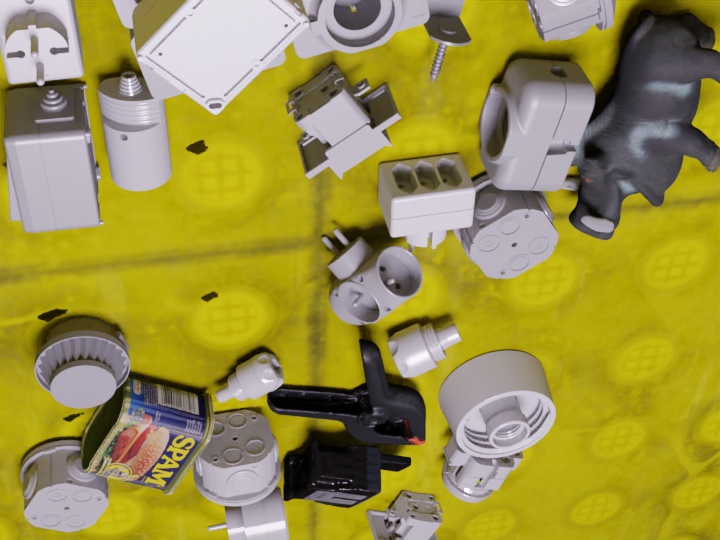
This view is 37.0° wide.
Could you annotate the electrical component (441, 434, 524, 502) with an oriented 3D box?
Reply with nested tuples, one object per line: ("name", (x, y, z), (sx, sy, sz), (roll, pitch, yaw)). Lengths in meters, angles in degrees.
("electrical component", (0.117, 0.197, 1.087), (0.078, 0.058, 0.057), (10, 126, -24))

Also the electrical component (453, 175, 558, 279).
("electrical component", (0.117, -0.036, 0.871), (0.080, 0.051, 0.080), (-8, 134, -9))

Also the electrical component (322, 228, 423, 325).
("electrical component", (0.000, 0.000, 0.868), (0.079, 0.044, 0.077), (49, 144, -7))

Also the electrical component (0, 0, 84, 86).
("electrical component", (-0.198, -0.143, 0.660), (0.047, 0.076, 0.065), (-8, 134, -10))

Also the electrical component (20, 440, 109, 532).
("electrical component", (-0.267, 0.196, 0.977), (0.080, 0.051, 0.080), (-8, 134, -9))

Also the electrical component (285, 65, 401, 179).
("electrical component", (-0.016, -0.108, 0.772), (0.081, 0.042, 0.064), (-33, 129, 14))

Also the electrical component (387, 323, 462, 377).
("electrical component", (0.059, 0.067, 0.957), (0.062, 0.043, 0.043), (-24, 134, 6))

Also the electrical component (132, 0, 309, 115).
("electrical component", (-0.077, -0.150, 0.613), (0.096, 0.061, 0.062), (-40, 130, 21))

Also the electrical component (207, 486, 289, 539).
("electrical component", (-0.109, 0.241, 1.031), (0.074, 0.052, 0.138), (-9, 168, -8))

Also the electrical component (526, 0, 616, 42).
("electrical component", (0.135, -0.192, 0.711), (0.051, 0.080, 0.080), (-18, 135, 8))

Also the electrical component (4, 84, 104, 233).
("electrical component", (-0.211, -0.080, 0.726), (0.061, 0.061, 0.096), (-7, 134, -10))

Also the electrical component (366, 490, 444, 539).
("electrical component", (0.053, 0.271, 1.149), (0.081, 0.042, 0.063), (14, 125, -28))

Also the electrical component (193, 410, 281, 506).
("electrical component", (-0.113, 0.170, 0.980), (0.080, 0.080, 0.051), (-6, 129, -11))

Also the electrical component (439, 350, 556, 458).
("electrical component", (0.135, 0.136, 1.032), (0.108, 0.060, 0.108), (-8, 134, -8))

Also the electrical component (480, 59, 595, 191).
("electrical component", (0.128, -0.108, 0.805), (0.059, 0.053, 0.095), (0, 132, -17))

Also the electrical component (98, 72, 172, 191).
("electrical component", (-0.154, -0.099, 0.738), (0.043, 0.043, 0.081), (-7, 134, -10))

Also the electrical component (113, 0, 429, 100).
("electrical component", (-0.058, -0.184, 0.674), (0.186, 0.060, 0.105), (-16, 135, -1))

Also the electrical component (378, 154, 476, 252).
("electrical component", (0.051, -0.044, 0.847), (0.066, 0.047, 0.076), (-8, 134, -9))

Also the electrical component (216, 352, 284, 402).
("electrical component", (-0.099, 0.099, 0.947), (0.061, 0.035, 0.035), (-29, 134, 15))
